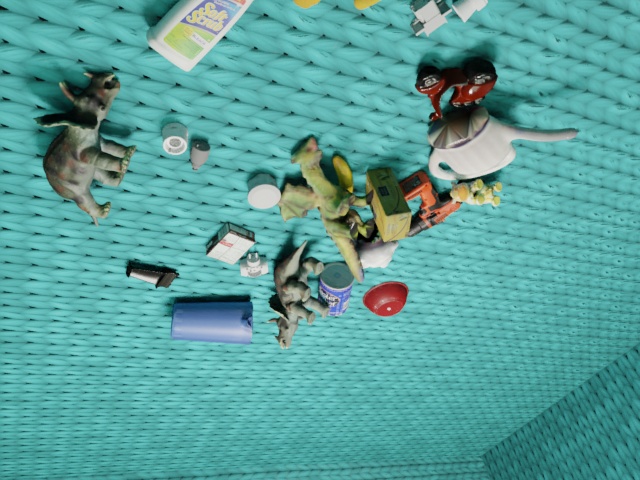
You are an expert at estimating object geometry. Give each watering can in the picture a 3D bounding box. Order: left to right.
[{"bbox_3d":[0.407,-0.241,1.230,0.344,0.106,0.221,-21,143,33],"label":"watering can"}]

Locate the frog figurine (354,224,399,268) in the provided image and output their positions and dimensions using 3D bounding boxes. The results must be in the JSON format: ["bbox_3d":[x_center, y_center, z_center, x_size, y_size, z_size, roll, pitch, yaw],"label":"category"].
[{"bbox_3d":[0.162,0.038,1.479,0.138,0.125,0.156,-32,127,-9],"label":"frog figurine"}]

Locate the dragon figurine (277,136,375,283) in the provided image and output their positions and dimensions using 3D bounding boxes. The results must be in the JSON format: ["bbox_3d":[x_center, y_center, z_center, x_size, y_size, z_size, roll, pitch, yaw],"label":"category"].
[{"bbox_3d":[0.004,-0.066,1.302,0.244,0.124,0.401,17,130,23],"label":"dragon figurine"}]
